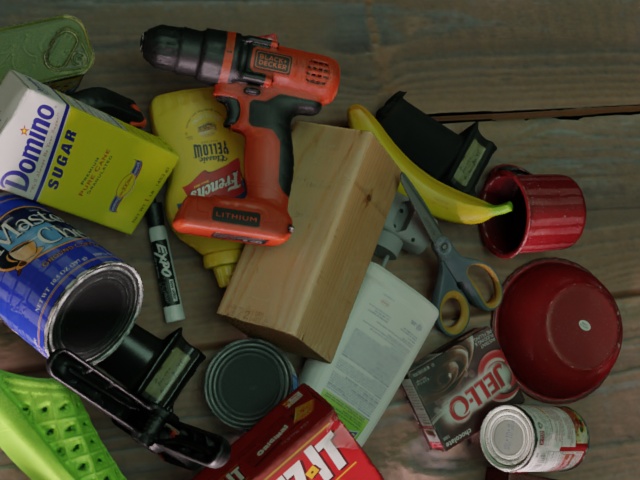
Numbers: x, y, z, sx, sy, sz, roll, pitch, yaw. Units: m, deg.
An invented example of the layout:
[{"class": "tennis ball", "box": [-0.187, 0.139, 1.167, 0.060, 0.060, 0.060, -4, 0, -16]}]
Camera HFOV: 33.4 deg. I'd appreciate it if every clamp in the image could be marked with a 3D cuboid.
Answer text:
[{"class": "clamp", "box": [-0.239, -0.107, 0.967, 0.171, 0.120, 0.039, -22, 70, -26]}, {"class": "clamp", "box": [-0.150, 0.155, 0.912, 0.164, 0.210, 0.036, 31, 73, 4]}]

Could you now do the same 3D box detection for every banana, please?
[{"class": "banana", "box": [0.102, -0.068, 1.107, 0.197, 0.070, 0.037, 31, 34, -5]}]

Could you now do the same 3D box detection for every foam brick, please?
[{"class": "foam brick", "box": [0.212, 0.268, 1.101, 0.078, 0.051, 0.053, 15, 78, -18]}]

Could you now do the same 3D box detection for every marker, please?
[{"class": "marker", "box": [-0.150, 0.019, 1.025, 0.020, 0.020, 0.121, -10, 85, -21]}]

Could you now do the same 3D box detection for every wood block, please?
[{"class": "wood block", "box": [-0.006, 0.001, 1.023, 0.090, 0.090, 0.206, 45, 62, -54]}]

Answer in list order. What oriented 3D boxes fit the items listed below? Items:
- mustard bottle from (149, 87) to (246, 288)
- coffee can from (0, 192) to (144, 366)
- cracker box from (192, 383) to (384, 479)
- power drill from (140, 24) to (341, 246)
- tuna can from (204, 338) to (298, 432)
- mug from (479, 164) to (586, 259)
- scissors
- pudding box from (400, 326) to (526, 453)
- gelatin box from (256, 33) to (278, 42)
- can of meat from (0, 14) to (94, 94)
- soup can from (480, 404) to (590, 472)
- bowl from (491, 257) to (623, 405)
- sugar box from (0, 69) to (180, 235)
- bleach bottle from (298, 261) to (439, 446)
[{"class": "mustard bottle", "box": [-0.104, -0.049, 1.031, 0.096, 0.058, 0.191, -8, 85, -16]}, {"class": "coffee can", "box": [-0.235, 0.033, 0.912, 0.140, 0.103, 0.102, 31, 67, 30]}, {"class": "cracker box", "box": [-0.010, 0.265, 0.964, 0.164, 0.072, 0.213, -40, 119, -14]}, {"class": "power drill", "box": [-0.081, -0.095, 0.960, 0.184, 0.057, 0.187, 10, 83, -9]}, {"class": "tuna can", "box": [-0.064, 0.138, 1.010, 0.086, 0.033, 0.086, -3, 73, 10]}, {"class": "mug", "box": [0.223, -0.037, 1.140, 0.081, 0.093, 0.117, -3, 46, -26]}, {"class": "scissors", "box": [0.117, 0.025, 1.086, 0.201, 0.016, 0.096, 40, 82, -33]}, {"class": "pudding box", "box": [0.145, 0.152, 1.100, 0.113, 0.039, 0.090, -27, 92, -21]}, {"class": "gelatin box", "box": [-0.055, -0.155, 1.048, 0.030, 0.089, 0.073, -9, 85, -12]}, {"class": "can of meat", "box": [-0.264, -0.159, 0.976, 0.102, 0.084, 0.057, -18, 88, -21]}, {"class": "soup can", "box": [0.218, 0.201, 1.083, 0.102, 0.069, 0.068, 11, 77, -45]}, {"class": "bowl", "box": [0.268, 0.095, 1.146, 0.162, 0.055, 0.162, 3, 81, -20]}, {"class": "sugar box", "box": [-0.216, -0.072, 0.939, 0.176, 0.048, 0.093, 21, 105, -51]}, {"class": "bleach bottle", "box": [0.014, 0.150, 1.042, 0.102, 0.068, 0.250, 36, 74, -10]}]
